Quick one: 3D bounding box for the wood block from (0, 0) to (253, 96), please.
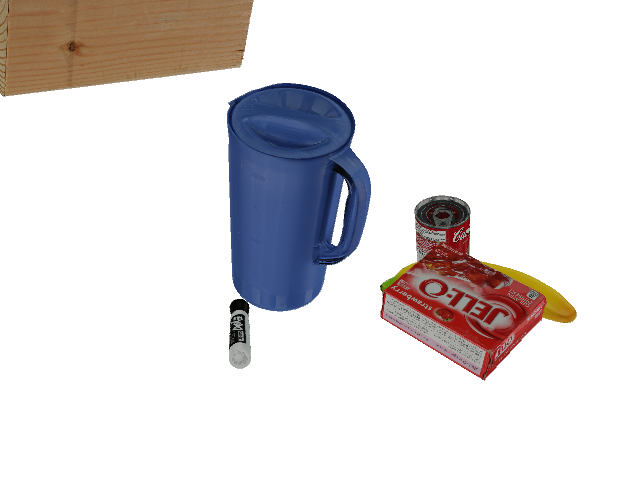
[{"bbox_3d":[-0.165,-0.185,0.849,0.205,0.091,0.090,-13,45,-33],"label":"wood block"}]

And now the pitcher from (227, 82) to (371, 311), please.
[{"bbox_3d":[-0.032,-0.035,1.166,0.145,0.243,0.149,0,42,-7],"label":"pitcher"}]

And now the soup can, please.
[{"bbox_3d":[0.151,0.005,1.324,0.068,0.102,0.068,-3,35,2],"label":"soup can"}]

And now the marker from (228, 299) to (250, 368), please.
[{"bbox_3d":[-0.073,0.082,0.965,0.020,0.020,0.121,0,18,-4],"label":"marker"}]

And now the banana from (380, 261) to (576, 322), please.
[{"bbox_3d":[0.164,0.050,1.102,0.198,0.037,0.069,7,42,12],"label":"banana"}]

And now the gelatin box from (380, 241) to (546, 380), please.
[{"bbox_3d":[0.098,0.046,0.732,0.089,0.030,0.073,30,46,27],"label":"gelatin box"}]
